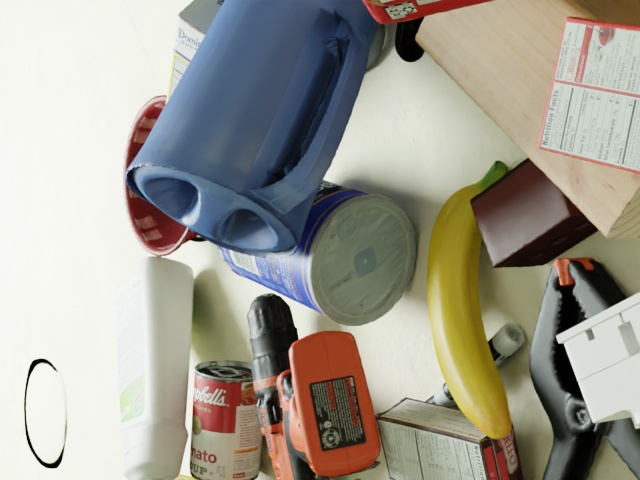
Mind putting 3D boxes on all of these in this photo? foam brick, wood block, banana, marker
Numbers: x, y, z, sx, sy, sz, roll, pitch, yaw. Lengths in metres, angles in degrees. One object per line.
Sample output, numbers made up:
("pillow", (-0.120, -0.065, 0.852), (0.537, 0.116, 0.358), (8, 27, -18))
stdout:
("foam brick", (0.148, -0.021, 0.700), (0.078, 0.052, 0.051), (-41, 59, 47))
("wood block", (0.161, -0.101, 0.651), (0.206, 0.090, 0.090), (54, 130, 38))
("banana", (0.103, 0.043, 0.748), (0.070, 0.037, 0.198), (147, 129, -59))
("marker", (0.107, 0.102, 0.782), (0.121, 0.020, 0.020), (-52, 51, 40))

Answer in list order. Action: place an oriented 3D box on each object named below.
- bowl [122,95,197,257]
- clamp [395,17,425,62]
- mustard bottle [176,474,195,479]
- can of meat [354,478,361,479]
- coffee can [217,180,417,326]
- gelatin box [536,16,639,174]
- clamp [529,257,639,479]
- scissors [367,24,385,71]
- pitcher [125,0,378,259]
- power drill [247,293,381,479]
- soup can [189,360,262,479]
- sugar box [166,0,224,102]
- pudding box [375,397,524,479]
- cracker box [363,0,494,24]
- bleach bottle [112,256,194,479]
("bowl", (-0.140, -0.064, 1.076), (0.162, 0.055, 0.162), (0, 91, 53))
("clamp", (0.092, -0.227, 0.783), (0.120, 0.039, 0.171), (-10, 82, 51))
("mustard bottle", (-0.104, 0.260, 0.998), (0.192, 0.096, 0.058), (-5, 87, 52))
("can of meat", (0.046, 0.238, 0.794), (0.084, 0.057, 0.102), (30, 147, 25))
("coffee can", (-0.006, 0.001, 0.861), (0.141, 0.102, 0.103), (21, 107, 51))
("gelatin box", (0.161, -0.074, 0.553), (0.089, 0.030, 0.073), (23, 108, 49))
("clamp", (0.172, 0.117, 0.682), (0.165, 0.036, 0.210), (-30, 67, 49))
("scissors", (0.007, -0.123, 0.915), (0.096, 0.016, 0.202), (34, 117, 47))
("pitcher", (-0.029, -0.117, 0.786), (0.149, 0.145, 0.242), (19, 71, 12))
("power drill", (-0.012, 0.122, 0.863), (0.188, 0.057, 0.184), (136, 121, -73))
("soup can", (-0.087, 0.170, 0.999), (0.069, 0.068, 0.102), (14, 102, 52))
("sugar box", (-0.090, -0.152, 0.933), (0.048, 0.093, 0.176), (34, 147, 11))
("pudding box", (0.096, 0.168, 0.765), (0.114, 0.039, 0.090), (3, 109, 51))
("cracker box", (0.104, -0.244, 0.641), (0.164, 0.072, 0.213), (-9, 59, 23))
("bleach bottle", (-0.165, 0.144, 1.043), (0.103, 0.068, 0.251), (-47, 37, 43))
